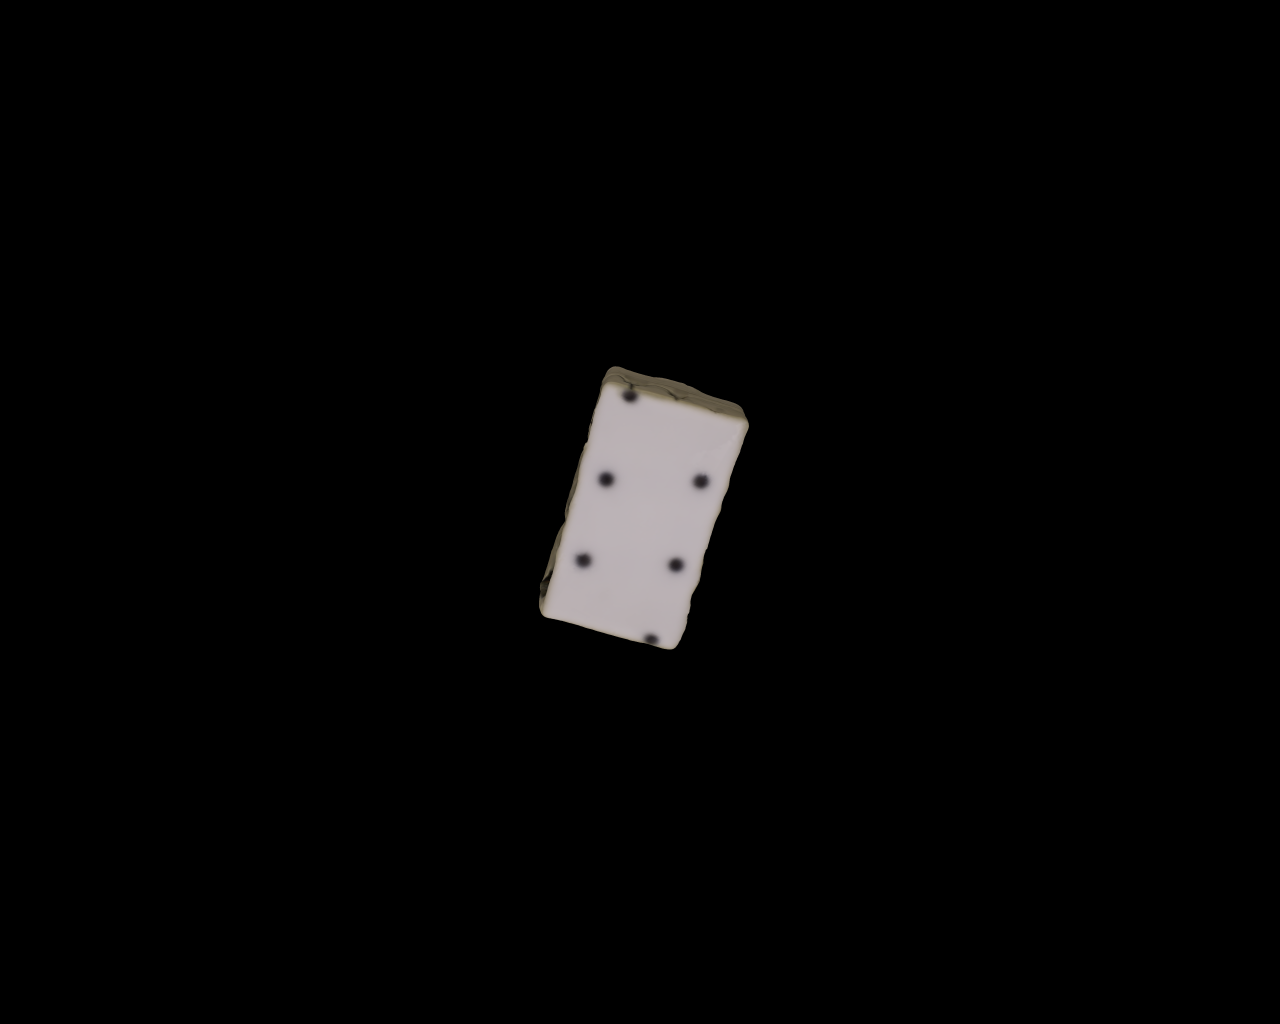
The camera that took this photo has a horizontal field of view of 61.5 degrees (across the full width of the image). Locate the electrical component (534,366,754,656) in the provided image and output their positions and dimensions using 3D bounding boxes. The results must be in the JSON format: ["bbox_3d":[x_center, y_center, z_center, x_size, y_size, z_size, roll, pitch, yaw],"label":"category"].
[{"bbox_3d":[0.001,-0.003,0.650,0.089,0.150,0.062,17,16,-5],"label":"electrical component"}]
